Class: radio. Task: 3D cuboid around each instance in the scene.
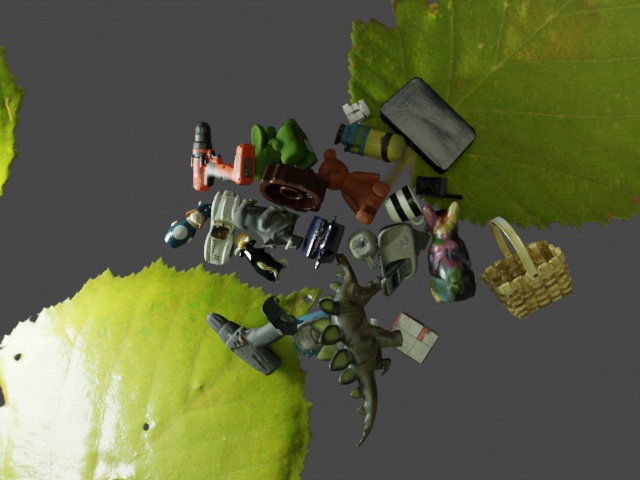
[{"bbox_3d":[0.273,-0.288,1.352,0.131,0.073,0.229,-45,86,5],"label":"radio"}]

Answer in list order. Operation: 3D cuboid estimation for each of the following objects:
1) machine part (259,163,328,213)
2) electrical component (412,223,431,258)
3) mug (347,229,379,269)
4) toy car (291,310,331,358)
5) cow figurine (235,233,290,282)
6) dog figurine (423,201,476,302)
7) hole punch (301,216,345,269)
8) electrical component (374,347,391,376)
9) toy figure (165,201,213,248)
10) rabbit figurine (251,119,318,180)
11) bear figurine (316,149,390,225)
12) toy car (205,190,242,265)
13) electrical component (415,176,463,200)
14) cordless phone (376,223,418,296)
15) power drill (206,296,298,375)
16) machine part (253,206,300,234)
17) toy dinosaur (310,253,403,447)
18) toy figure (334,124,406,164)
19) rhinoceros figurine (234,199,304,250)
[{"bbox_3d":[-0.067,-0.130,1.351,0.179,0.179,0.056,13,70,8],"label":"machine part"},{"bbox_3d":[0.247,-0.004,1.380,0.063,0.021,0.094,25,94,8],"label":"electrical component"},{"bbox_3d":[0.110,0.025,1.357,0.081,0.107,0.109,-22,85,9],"label":"mug"},{"bbox_3d":[-0.003,0.240,1.377,0.162,0.103,0.109,-19,88,10],"label":"toy car"},{"bbox_3d":[-0.165,0.044,1.402,0.167,0.098,0.068,37,100,11],"label":"cow figurine"},{"bbox_3d":[0.307,0.021,1.300,0.109,0.191,0.219,-9,104,14],"label":"dog figurine"},{"bbox_3d":[-0.003,-0.004,1.374,0.092,0.115,0.142,24,93,16],"label":"hole punch"},{"bbox_3d":[0.132,0.312,1.389,0.102,0.045,0.078,-13,60,5],"label":"electrical component"},{"bbox_3d":[-0.350,-0.041,1.451,0.154,0.058,0.064,-42,124,5],"label":"toy figure"},{"bbox_3d":[-0.120,-0.228,1.390,0.170,0.121,0.159,-29,82,22],"label":"rabbit figurine"},{"bbox_3d":[0.073,-0.140,1.354,0.196,0.132,0.120,32,106,1],"label":"bear figurine"},{"bbox_3d":[-0.259,-0.033,1.436,0.074,0.056,0.201,11,92,8],"label":"toy car"},{"bbox_3d":[0.299,-0.130,1.346,0.119,0.075,0.047,6,91,12],"label":"electrical component"},{"bbox_3d":[0.171,0.046,1.296,0.089,0.184,0.146,-1,108,24],"label":"cordless phone"},{"bbox_3d":[-0.170,0.232,1.383,0.232,0.086,0.207,46,119,0],"label":"power drill"},{"bbox_3d":[-0.130,-0.055,1.428,0.139,0.039,0.084,20,98,6],"label":"machine part"},{"bbox_3d":[0.089,0.239,1.294,0.199,0.105,0.471,-9,63,-14],"label":"toy dinosaur"},{"bbox_3d":[0.128,-0.246,1.363,0.180,0.089,0.082,19,100,5],"label":"toy figure"},{"bbox_3d":[-0.130,-0.036,1.372,0.190,0.073,0.112,22,95,5],"label":"rhinoceros figurine"}]
